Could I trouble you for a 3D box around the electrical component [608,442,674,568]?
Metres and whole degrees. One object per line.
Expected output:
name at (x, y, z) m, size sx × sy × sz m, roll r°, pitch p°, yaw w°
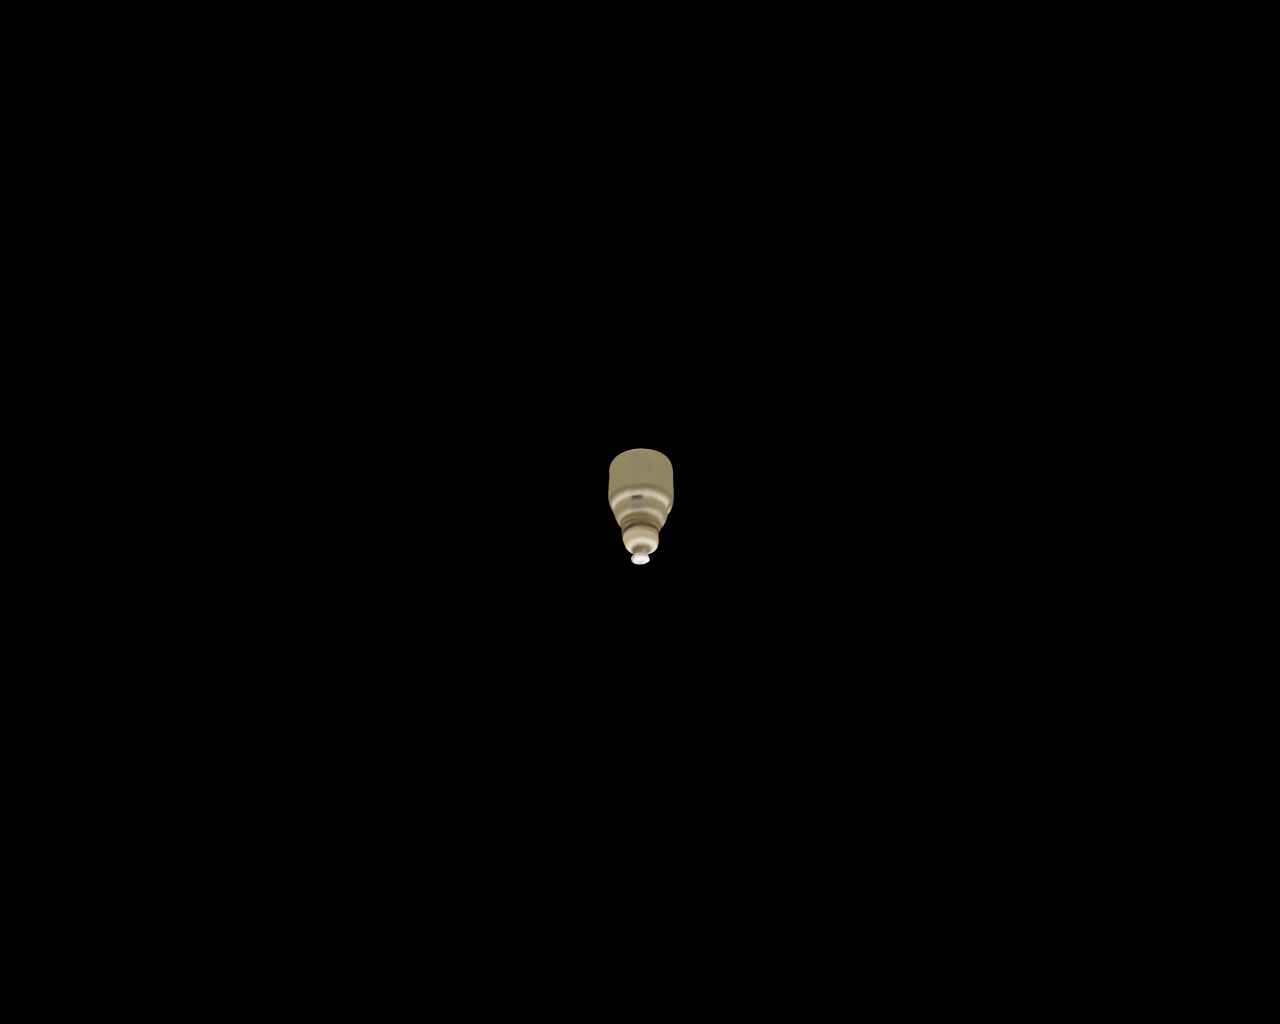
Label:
electrical component at (0.001, -0.003, 0.650) m, size 0.040 × 0.078 × 0.040 m, roll 0°, pitch -34°, yaw 0°
